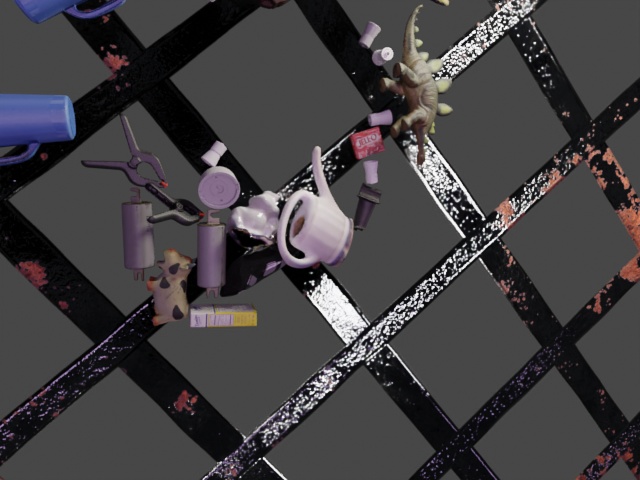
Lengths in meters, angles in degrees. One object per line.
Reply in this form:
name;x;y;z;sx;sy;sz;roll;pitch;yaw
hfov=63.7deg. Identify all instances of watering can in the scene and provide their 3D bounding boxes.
watering can;0.004;-0.072;1.435;0.222;0.353;0.103;31;-23;-28

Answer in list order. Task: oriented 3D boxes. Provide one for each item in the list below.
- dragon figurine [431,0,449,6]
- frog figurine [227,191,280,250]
dragon figurine;0.216;-0.837;1.424;0.408;0.244;0.122;22;-8;-18
frog figurine;-0.177;-0.060;1.409;0.137;0.163;0.120;13;-34;-5
